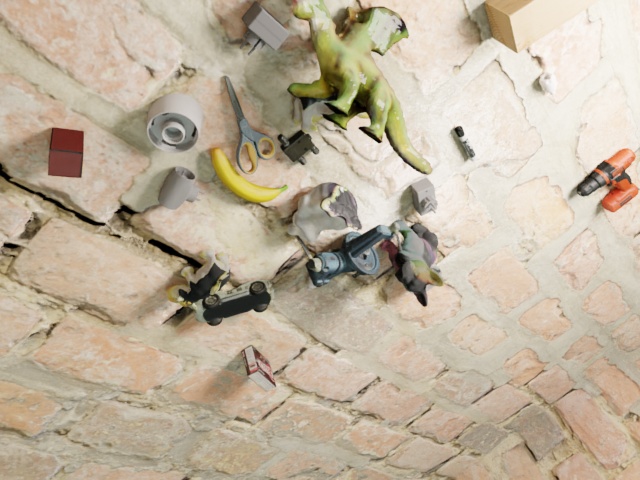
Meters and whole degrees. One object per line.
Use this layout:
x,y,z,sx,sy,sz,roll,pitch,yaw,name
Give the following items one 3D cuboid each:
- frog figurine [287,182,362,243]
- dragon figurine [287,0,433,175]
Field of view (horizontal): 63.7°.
0.004,-0.059,1.169,0.137,0.124,0.158,11,-21,-39,frog figurine
0.097,-0.307,0.932,0.407,0.244,0.123,27,-5,-29,dragon figurine
